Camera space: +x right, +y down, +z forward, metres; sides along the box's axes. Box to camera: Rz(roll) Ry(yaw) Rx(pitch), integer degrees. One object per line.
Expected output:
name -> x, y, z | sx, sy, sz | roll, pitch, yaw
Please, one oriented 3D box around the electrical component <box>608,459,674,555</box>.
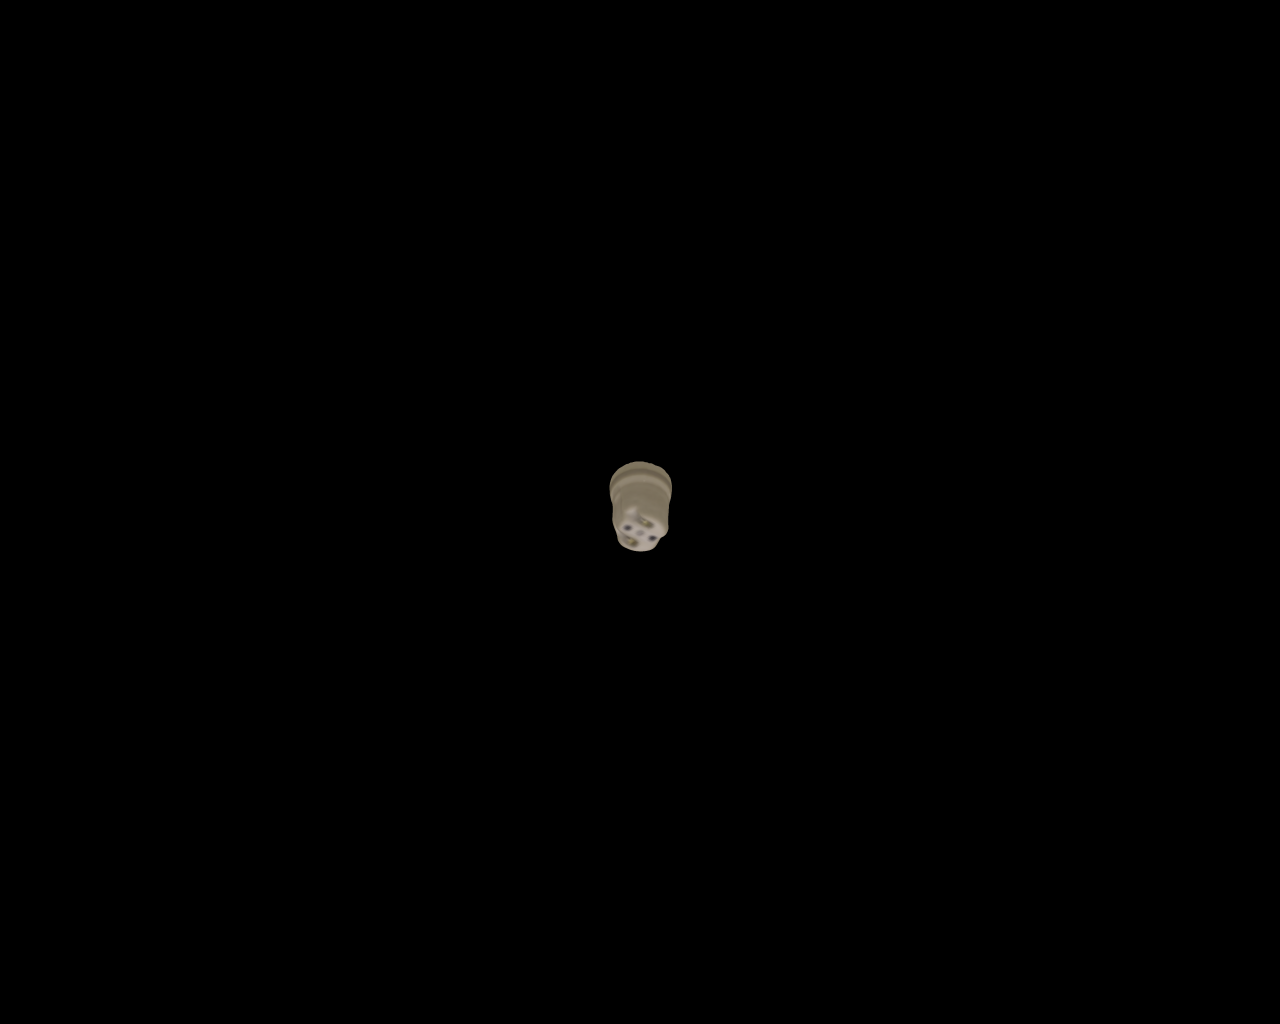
electrical component -> 0.001, -0.003, 0.650 | 0.040, 0.040, 0.046 | 0, 45, 0
